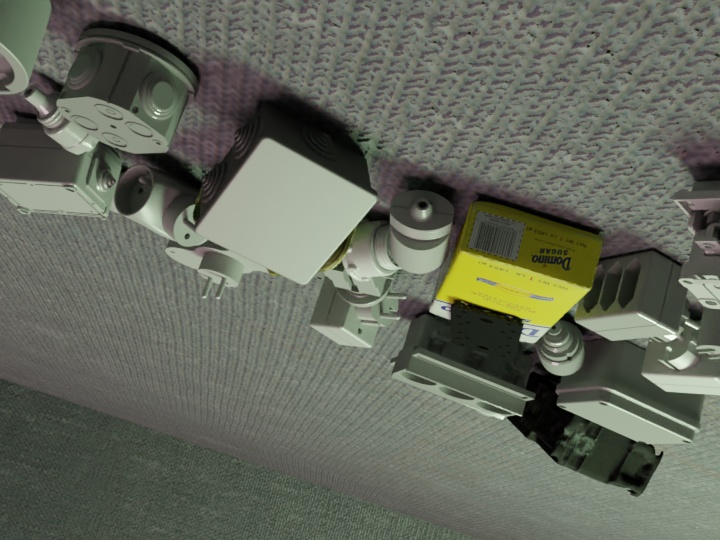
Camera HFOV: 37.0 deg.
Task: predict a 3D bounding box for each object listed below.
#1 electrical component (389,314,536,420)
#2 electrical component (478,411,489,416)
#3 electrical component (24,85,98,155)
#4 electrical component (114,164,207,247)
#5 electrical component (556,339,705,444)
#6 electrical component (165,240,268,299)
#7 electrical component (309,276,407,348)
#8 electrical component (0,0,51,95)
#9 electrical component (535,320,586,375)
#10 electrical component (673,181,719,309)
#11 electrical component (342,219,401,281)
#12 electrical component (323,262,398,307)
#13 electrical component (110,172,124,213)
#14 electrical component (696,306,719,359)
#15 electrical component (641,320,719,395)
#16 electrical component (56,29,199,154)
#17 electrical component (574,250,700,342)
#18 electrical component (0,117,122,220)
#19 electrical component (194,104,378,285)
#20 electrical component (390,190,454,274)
[{"bbox_3d":[0.100,0.091,1.028,0.121,0.063,0.079,22,162,-13],"label":"electrical component"},{"bbox_3d":[0.142,0.124,1.126,0.044,0.044,0.065,17,158,3],"label":"electrical component"},{"bbox_3d":[-0.217,-0.112,0.778,0.035,0.035,0.061,4,156,38],"label":"electrical component"},{"bbox_3d":[-0.142,-0.044,0.850,0.079,0.043,0.077,34,-175,39],"label":"electrical component"},{"bbox_3d":[0.240,0.109,0.952,0.113,0.057,0.078,25,162,-20],"label":"electrical component"},{"bbox_3d":[-0.116,-0.009,0.922,0.138,0.073,0.052,1,155,43],"label":"electrical component"},{"bbox_3d":[0.007,0.029,0.928,0.077,0.065,0.047,3,157,40],"label":"electrical component"},{"bbox_3d":[-0.230,-0.155,0.615,0.108,0.060,0.108,17,163,5],"label":"electrical component"},{"bbox_3d":[0.168,0.061,0.905,0.040,0.040,0.078,11,162,21],"label":"electrical component"},{"bbox_3d":[0.209,-0.012,0.602,0.042,0.063,0.081,2,157,44],"label":"electrical component"},{"bbox_3d":[0.019,-0.017,0.815,0.062,0.048,0.048,-5,152,37],"label":"electrical component"},{"bbox_3d":[0.000,0.000,0.883,0.066,0.048,0.055,12,154,18],"label":"electrical component"},{"bbox_3d":[-0.217,-0.070,0.906,0.061,0.035,0.035,16,163,16],"label":"electrical component"},{"bbox_3d":[0.252,0.036,0.736,0.040,0.046,0.040,17,163,5],"label":"electrical component"},{"bbox_3d":[0.244,0.058,0.809,0.077,0.047,0.066,32,158,-36],"label":"electrical component"},{"bbox_3d":[-0.147,-0.112,0.678,0.080,0.051,0.080,17,163,5],"label":"electrical component"},{"bbox_3d":[0.204,0.026,0.752,0.077,0.047,0.066,26,161,-24],"label":"electrical component"},{"bbox_3d":[-0.235,-0.082,0.854,0.096,0.061,0.061,5,159,16],"label":"electrical component"},{"bbox_3d":[-0.050,-0.050,0.709,0.100,0.048,0.099,27,121,-25],"label":"electrical component"},{"bbox_3d":[0.042,-0.031,0.748,0.043,0.043,0.081,16,163,7],"label":"electrical component"}]
